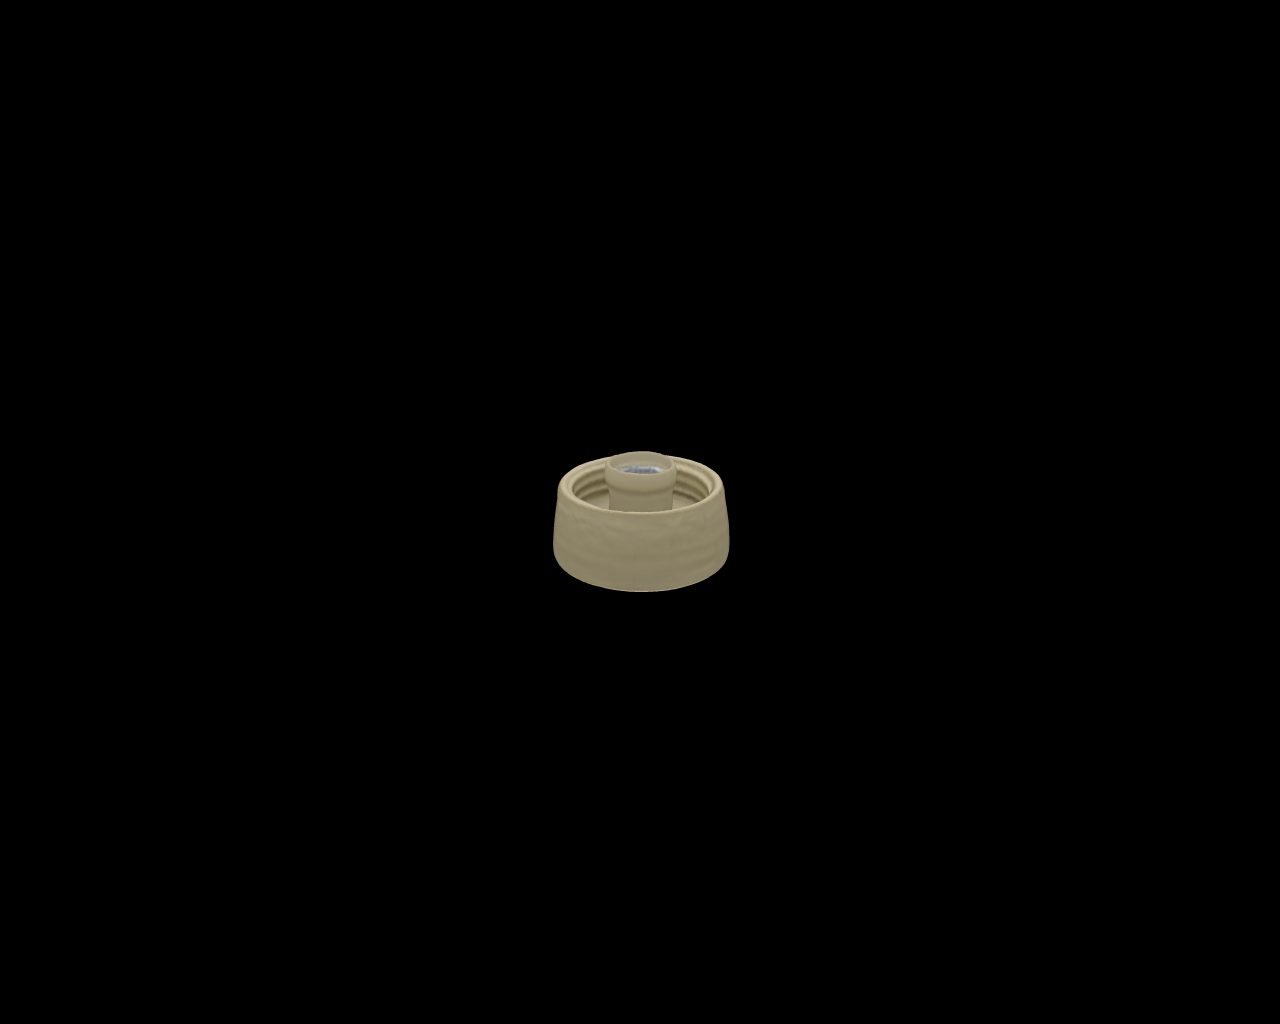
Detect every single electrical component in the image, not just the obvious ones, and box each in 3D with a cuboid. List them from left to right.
[{"bbox_3d":[0.001,-0.003,0.650,0.108,0.060,0.108,0,24,0],"label":"electrical component"}]
